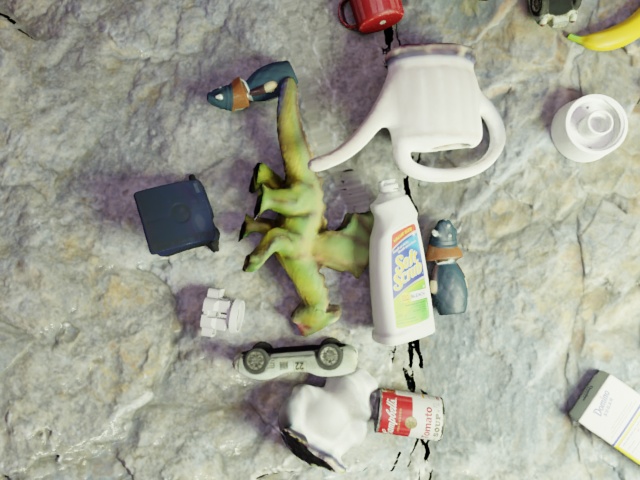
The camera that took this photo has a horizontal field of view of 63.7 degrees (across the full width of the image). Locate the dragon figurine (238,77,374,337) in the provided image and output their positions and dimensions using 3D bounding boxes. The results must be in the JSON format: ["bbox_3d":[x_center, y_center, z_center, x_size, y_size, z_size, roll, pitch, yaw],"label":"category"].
[{"bbox_3d":[0.003,-0.043,0.848,0.242,0.122,0.411,15,88,-14],"label":"dragon figurine"}]

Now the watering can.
[{"bbox_3d":[0.143,-0.203,0.813,0.348,0.103,0.225,-3,85,-19],"label":"watering can"}]

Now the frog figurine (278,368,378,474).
[{"bbox_3d":[0.015,0.271,0.821,0.138,0.120,0.163,28,52,11],"label":"frog figurine"}]
